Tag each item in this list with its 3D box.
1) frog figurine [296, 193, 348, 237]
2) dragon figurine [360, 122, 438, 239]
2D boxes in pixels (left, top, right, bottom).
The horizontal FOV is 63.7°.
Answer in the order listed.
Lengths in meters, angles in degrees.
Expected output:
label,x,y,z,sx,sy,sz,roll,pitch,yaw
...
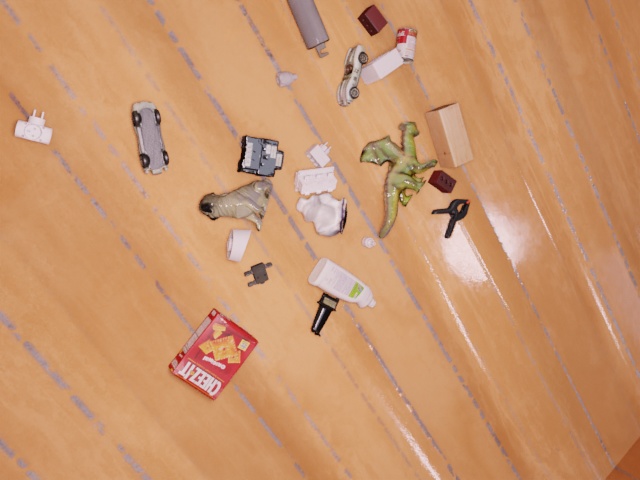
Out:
label,x,y,z,sx,sy,sz,roll,pitch,yaw
frog figurine,0.005,-0.083,1.645,0.159,0.124,0.136,8,102,11
dragon figurine,0.239,-0.233,1.744,0.242,0.121,0.414,37,76,-5
